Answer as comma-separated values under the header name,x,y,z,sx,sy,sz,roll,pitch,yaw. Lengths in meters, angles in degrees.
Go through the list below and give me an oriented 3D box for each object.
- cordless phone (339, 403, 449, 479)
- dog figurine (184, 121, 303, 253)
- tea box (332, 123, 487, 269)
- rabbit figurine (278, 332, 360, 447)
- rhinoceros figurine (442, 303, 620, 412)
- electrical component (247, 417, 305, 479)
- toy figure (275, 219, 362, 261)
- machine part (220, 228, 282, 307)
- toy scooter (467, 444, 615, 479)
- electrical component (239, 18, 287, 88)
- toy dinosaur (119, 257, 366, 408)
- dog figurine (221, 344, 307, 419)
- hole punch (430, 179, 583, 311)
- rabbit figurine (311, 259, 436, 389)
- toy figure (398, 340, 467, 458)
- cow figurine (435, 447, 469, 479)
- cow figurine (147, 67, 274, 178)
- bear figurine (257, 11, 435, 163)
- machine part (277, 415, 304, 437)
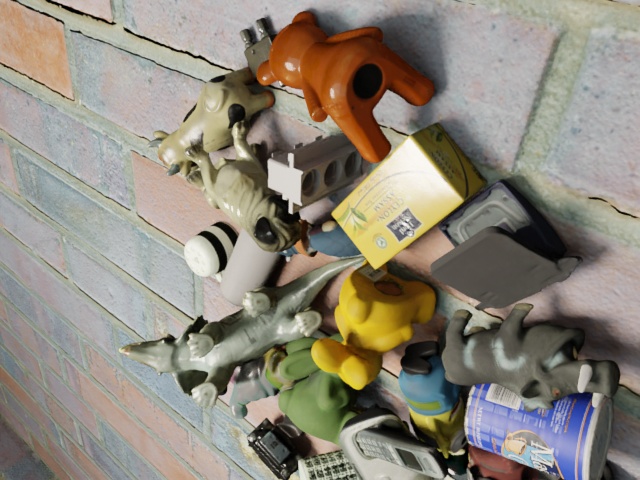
name,x,y,z,sx,sy,sz,roll,pitch,yaw
cordless phone,0.123,0.307,0.735,0.184,0.089,0.146,-10,112,59
dog figurine,-0.098,-0.046,0.769,0.190,0.121,0.172,57,177,15
tea box,0.103,-0.050,0.656,0.098,0.068,0.169,51,135,7
rabbit figurine,0.015,0.210,0.852,0.159,0.121,0.170,25,105,-3
rhinoceros figurine,0.227,0.133,0.601,0.190,0.112,0.073,-3,146,37
electrical component,-0.090,0.420,1.074,0.115,0.058,0.134,39,154,17
toy figure,-0.002,0.000,0.771,0.155,0.058,0.064,-1,111,28
machine part,-0.109,0.035,0.887,0.079,0.079,0.243,44,134,15
toy scooter,0.258,0.304,0.669,0.184,0.135,0.075,5,118,41
electrical component,-0.075,-0.249,0.736,0.063,0.021,0.094,-12,105,45
toy dinosaur,-0.107,0.137,0.856,0.131,0.405,0.192,63,177,-7
dog figurine,-0.109,0.215,0.972,0.191,0.108,0.219,50,132,12
hole punch,0.199,0.009,0.604,0.116,0.092,0.142,31,136,-17
rabbit figurine,0.066,0.135,0.725,0.122,0.162,0.173,26,123,17
toy figure,0.156,0.216,0.743,0.089,0.082,0.180,24,145,57
cow figurine,0.232,0.346,0.769,0.168,0.068,0.098,7,111,38
cow figurine,-0.169,-0.162,0.794,0.195,0.127,0.085,-38,83,44
bear figurine,0.016,-0.190,0.638,0.131,0.120,0.196,34,-177,-36
machine part,-0.034,0.326,1.013,0.084,0.039,0.138,39,132,12
